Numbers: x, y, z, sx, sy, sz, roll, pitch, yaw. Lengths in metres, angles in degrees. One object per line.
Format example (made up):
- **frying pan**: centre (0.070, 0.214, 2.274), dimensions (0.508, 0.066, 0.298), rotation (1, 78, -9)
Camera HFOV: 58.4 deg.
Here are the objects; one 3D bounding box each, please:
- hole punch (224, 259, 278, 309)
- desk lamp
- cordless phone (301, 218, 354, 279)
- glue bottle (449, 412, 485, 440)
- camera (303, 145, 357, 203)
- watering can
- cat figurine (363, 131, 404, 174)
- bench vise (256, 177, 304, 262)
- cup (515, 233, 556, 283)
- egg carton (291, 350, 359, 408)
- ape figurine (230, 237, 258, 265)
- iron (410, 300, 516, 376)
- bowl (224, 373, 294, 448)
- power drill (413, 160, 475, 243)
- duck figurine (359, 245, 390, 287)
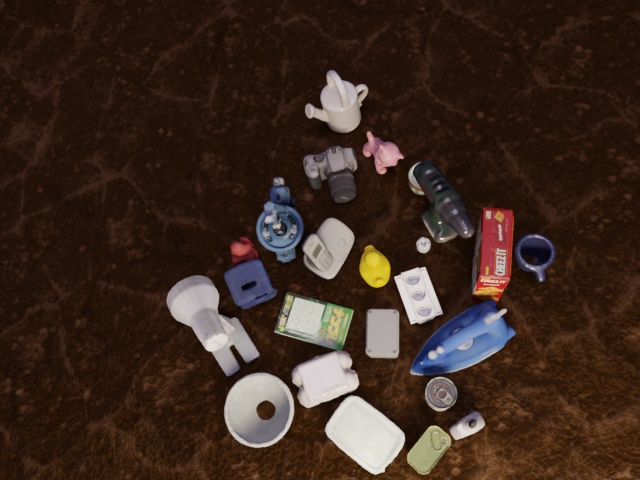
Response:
- **hole punch**: centre (-0.176, 0.112, 1.451), dimensions (0.108, 0.091, 0.101), rotation (-24, 69, 0)
- **desk lamp**: centre (-0.254, 0.203, 1.365), dimensions (0.118, 0.214, 0.203), rotation (-36, 69, -5)
- **cordless phone**: centre (0.013, 0.005, 1.410), dimensions (0.094, 0.185, 0.148), rotation (23, 76, 16)
- **glue bottle**: centre (0.320, 0.398, 1.228), dimensions (0.078, 0.173, 0.037), rotation (-31, 69, -2)
- **camera**: centre (0.035, -0.171, 1.514), dimensions (0.143, 0.101, 0.137), rotation (-14, 69, 4)
- **watering can**: centre (0.046, -0.373, 1.535), dimensions (0.100, 0.194, 0.173), rotation (39, 80, 19)
- **cat figurine**: centre (0.164, -0.236, 1.509), dimensions (0.067, 0.118, 0.127), rotation (-36, 69, -5)
- **bench vise**: centre (-0.117, -0.067, 1.437), dimensions (0.121, 0.220, 0.207), rotation (-23, 69, 0)
- **cup**: centre (0.508, 0.053, 1.364), dimensions (0.091, 0.095, 0.117), rotation (-10, 69, 6)
- **egg carton**: centre (0.011, 0.327, 1.357), dimensions (0.150, 0.069, 0.107), rotation (-22, 69, 1)
- **ape figurine**: centre (-0.204, 0.028, 1.485), dimensions (0.076, 0.092, 0.078), rotation (35, 79, 19)
- **iron**: centre (0.317, 0.231, 1.305), dimensions (0.258, 0.141, 0.118), rotation (-31, 69, -3)
- **bowl**: centre (-0.136, 0.402, 1.350), dimensions (0.167, 0.075, 0.167), rotation (-3, 70, 8)
- **power drill**: centre (0.298, -0.073, 1.381), dimensions (0.075, 0.209, 0.229), rotation (-27, 69, -1)
- **duck figurine**: centre (0.135, 0.062, 1.424), dimensions (0.077, 0.086, 0.104), rotation (-16, 69, 3)
